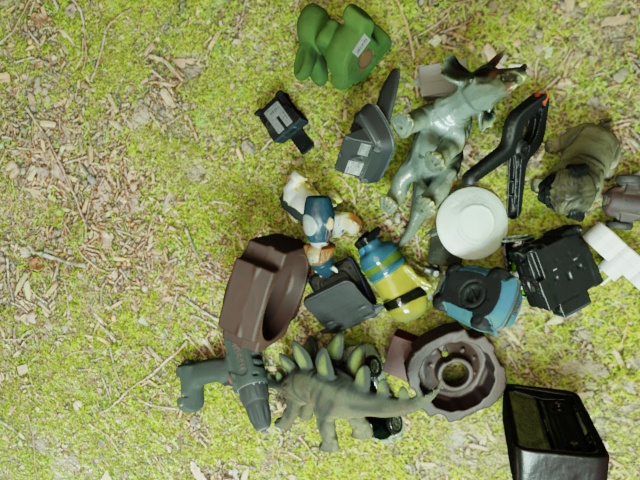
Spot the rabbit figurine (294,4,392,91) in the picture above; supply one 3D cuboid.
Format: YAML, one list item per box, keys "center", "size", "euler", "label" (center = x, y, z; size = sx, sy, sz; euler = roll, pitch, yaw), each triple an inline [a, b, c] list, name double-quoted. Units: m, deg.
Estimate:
- center: [0.021, -0.356, 0.982]
  size: [0.170, 0.121, 0.159]
  euler: [43, 115, 28]
  label: "rabbit figurine"

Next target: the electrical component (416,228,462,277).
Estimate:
- center: [0.221, 0.024, 0.976]
  size: [0.078, 0.045, 0.102]
  euler: [17, 101, 17]
  label: "electrical component"

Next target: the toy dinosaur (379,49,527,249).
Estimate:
- center: [0.200, -0.148, 0.902]
  size: [0.131, 0.192, 0.404]
  euler: [41, 152, 17]
  label: "toy dinosaur"

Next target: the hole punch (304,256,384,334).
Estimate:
- center: [0.040, 0.106, 1.034]
  size: [0.142, 0.092, 0.115]
  euler: [-29, 118, 17]
  label: "hole punch"

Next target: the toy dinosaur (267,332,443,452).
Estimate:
- center: [0.025, 0.277, 0.985]
  size: [0.472, 0.105, 0.198]
  euler: [-1, 100, 42]
  label: "toy dinosaur"

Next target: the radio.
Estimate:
- center: [0.370, 0.315, 0.866]
  size: [0.131, 0.229, 0.073]
  euler: [2, 101, 14]
  label: "radio"

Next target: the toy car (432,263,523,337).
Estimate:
- center: [0.276, 0.104, 0.909]
  size: [0.162, 0.103, 0.109]
  euler: [11, 73, 53]
  label: "toy car"

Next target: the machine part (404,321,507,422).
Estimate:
- center: [0.239, 0.233, 0.962]
  size: [0.179, 0.056, 0.179]
  euler: [0, 103, -1]
  label: "machine part"

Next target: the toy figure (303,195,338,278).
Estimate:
- center: [-0.002, -0.003, 0.974]
  size: [0.058, 0.064, 0.154]
  euler: [-5, 102, -12]
  label: "toy figure"

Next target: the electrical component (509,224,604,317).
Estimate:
- center: [0.392, 0.055, 0.883]
  size: [0.115, 0.058, 0.134]
  euler: [-26, 96, -9]
  label: "electrical component"

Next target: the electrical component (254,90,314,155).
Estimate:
- center: [-0.063, -0.220, 1.042]
  size: [0.075, 0.048, 0.119]
  euler: [-34, 84, 19]
  label: "electrical component"

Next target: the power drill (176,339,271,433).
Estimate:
- center: [-0.198, 0.292, 1.094]
  size: [0.207, 0.086, 0.232]
  euler: [-28, 61, 31]
  label: "power drill"

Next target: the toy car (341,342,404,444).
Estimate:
- center: [0.102, 0.297, 1.039]
  size: [0.073, 0.056, 0.201]
  euler: [-21, 91, 36]
  label: "toy car"

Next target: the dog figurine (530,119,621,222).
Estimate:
- center: [0.408, -0.116, 0.824]
  size: [0.121, 0.190, 0.172]
  euler: [19, 100, 15]
  label: "dog figurine"

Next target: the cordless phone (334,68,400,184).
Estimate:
- center: [0.099, -0.209, 0.971]
  size: [0.089, 0.146, 0.184]
  euler: [19, 65, 0]
  label: "cordless phone"

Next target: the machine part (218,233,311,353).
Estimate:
- center: [-0.099, 0.093, 1.007]
  size: [0.087, 0.201, 0.201]
  euler: [22, 103, 17]
  label: "machine part"

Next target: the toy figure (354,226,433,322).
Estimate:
- center: [0.128, 0.067, 0.987]
  size: [0.089, 0.082, 0.180]
  euler: [-38, 91, -10]
  label: "toy figure"

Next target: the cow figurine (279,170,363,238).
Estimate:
- center: [-0.003, -0.051, 1.029]
  size: [0.167, 0.068, 0.098]
  euler: [42, 112, 13]
  label: "cow figurine"

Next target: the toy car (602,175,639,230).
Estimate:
- center: [0.556, -0.048, 0.848]
  size: [0.202, 0.053, 0.089]
  euler: [11, 97, 11]
  label: "toy car"
